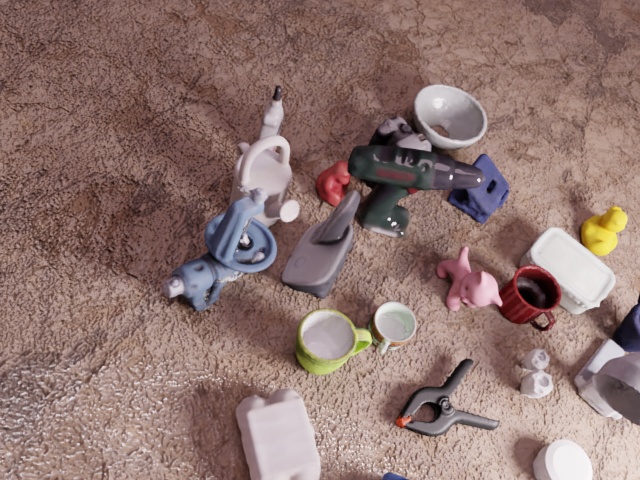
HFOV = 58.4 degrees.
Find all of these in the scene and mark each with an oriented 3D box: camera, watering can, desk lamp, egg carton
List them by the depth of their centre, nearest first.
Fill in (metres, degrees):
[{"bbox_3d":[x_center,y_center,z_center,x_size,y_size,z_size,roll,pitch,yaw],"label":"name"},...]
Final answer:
[{"bbox_3d":[-0.060,0.297,0.841,0.107,0.069,0.150,-10,63,-19],"label":"egg carton"},{"bbox_3d":[0.520,0.221,0.945,0.118,0.213,0.204,45,60,14],"label":"desk lamp"},{"bbox_3d":[-0.094,-0.105,0.994,0.172,0.194,0.101,36,59,9],"label":"watering can"},{"bbox_3d":[0.144,-0.170,1.147,0.137,0.101,0.143,-27,70,-26],"label":"camera"}]

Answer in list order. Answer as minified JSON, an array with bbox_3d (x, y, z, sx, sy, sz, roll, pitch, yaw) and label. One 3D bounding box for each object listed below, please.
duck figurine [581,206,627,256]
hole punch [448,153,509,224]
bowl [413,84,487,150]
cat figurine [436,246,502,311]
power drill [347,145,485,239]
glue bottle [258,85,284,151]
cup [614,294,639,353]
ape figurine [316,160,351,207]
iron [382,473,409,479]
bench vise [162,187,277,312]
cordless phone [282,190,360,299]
[{"bbox_3d":[0.594,-0.025,1.183,0.077,0.086,0.105,29,58,4],"label":"duck figurine"},{"bbox_3d":[0.333,-0.106,1.162,0.101,0.091,0.109,35,58,8],"label":"hole punch"},{"bbox_3d":[0.271,-0.254,1.243,0.167,0.074,0.167,6,59,-10],"label":"bowl"},{"bbox_3d":[0.272,0.072,1.027,0.067,0.117,0.127,-6,62,-17],"label":"cat figurine"},{"bbox_3d":[0.152,-0.091,1.039,0.229,0.208,0.075,15,58,-5],"label":"power drill"},{"bbox_3d":[-0.090,-0.225,1.078,0.037,0.173,0.078,16,58,-4],"label":"glue bottle"},{"bbox_3d":[0.595,0.160,1.070,0.092,0.095,0.118,11,58,-7],"label":"cup"},{"bbox_3d":[0.034,-0.115,1.092,0.076,0.092,0.078,43,60,13],"label":"ape figurine"},{"bbox_3d":[0.194,0.424,0.787,0.258,0.141,0.119,30,58,4],"label":"iron"},{"bbox_3d":[-0.142,0.020,0.894,0.121,0.219,0.208,31,58,6],"label":"bench vise"},{"bbox_3d":[0.009,0.003,0.961,0.094,0.185,0.148,24,57,1],"label":"cordless phone"}]
